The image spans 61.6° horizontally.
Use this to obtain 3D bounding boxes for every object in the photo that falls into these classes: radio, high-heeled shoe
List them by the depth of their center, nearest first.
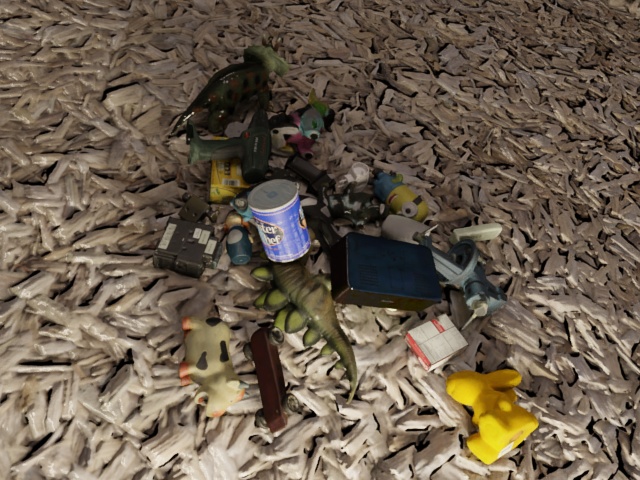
[{"bbox_3d":[0.133,0.067,1.103,0.229,0.073,0.131,10,60,-28],"label":"radio"},{"bbox_3d":[-0.003,-0.004,1.235,0.249,0.086,0.145,29,47,-1],"label":"high-heeled shoe"}]

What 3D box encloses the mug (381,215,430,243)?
[{"bbox_3d":[0.197,-0.006,1.299,0.107,0.080,0.109,29,78,19],"label":"mug"}]

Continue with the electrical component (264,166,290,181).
[{"bbox_3d":[-0.104,-0.158,1.375,0.094,0.021,0.063,23,51,6],"label":"electrical component"}]

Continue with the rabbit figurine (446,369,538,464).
[{"bbox_3d":[0.331,0.316,1.055,0.162,0.121,0.173,-28,44,-21],"label":"rabbit figurine"}]

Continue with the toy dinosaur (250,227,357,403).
[{"bbox_3d":[-0.027,0.121,1.133,0.198,0.104,0.472,-28,54,-21],"label":"toy dinosaur"}]

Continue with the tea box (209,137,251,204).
[{"bbox_3d":[-0.222,-0.172,1.330,0.098,0.068,0.170,5,51,-12],"label":"tea box"}]

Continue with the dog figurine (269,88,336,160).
[{"bbox_3d":[-0.055,-0.326,1.467,0.192,0.108,0.219,9,47,-2],"label":"dog figurine"}]

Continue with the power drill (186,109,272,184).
[{"bbox_3d":[-0.218,-0.237,1.294,0.207,0.086,0.232,5,55,-22],"label":"power drill"}]

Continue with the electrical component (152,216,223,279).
[{"bbox_3d":[-0.285,0.019,1.177,0.134,0.058,0.115,15,53,-1],"label":"electrical component"}]

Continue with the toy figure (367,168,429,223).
[{"bbox_3d":[0.201,-0.111,1.372,0.089,0.082,0.180,-25,60,-26],"label":"toy figure"}]

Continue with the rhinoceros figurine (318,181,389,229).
[{"bbox_3d":[0.077,-0.083,1.326,0.190,0.073,0.112,3,52,-10],"label":"rhinoceros figurine"}]

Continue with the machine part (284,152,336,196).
[{"bbox_3d":[-0.031,-0.170,1.392,0.139,0.039,0.084,39,60,16],"label":"machine part"}]

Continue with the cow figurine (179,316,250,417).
[{"bbox_3d":[-0.200,0.237,1.015,0.127,0.085,0.195,-3,53,-7],"label":"cow figurine"}]

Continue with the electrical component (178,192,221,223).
[{"bbox_3d":[-0.283,-0.068,1.255,0.102,0.045,0.078,28,81,12],"label":"electrical component"}]

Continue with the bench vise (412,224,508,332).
[{"bbox_3d":[0.305,0.068,1.214,0.240,0.129,0.224,34,42,-15],"label":"bench vise"}]

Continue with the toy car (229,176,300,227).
[{"bbox_3d":[-0.113,-0.078,1.211,0.162,0.102,0.109,-10,19,29],"label":"toy car"}]

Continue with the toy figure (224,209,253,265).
[{"bbox_3d":[-0.187,-0.017,1.225,0.064,0.057,0.154,-3,54,-16],"label":"toy figure"}]

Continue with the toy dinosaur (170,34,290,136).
[{"bbox_3d":[-0.226,-0.413,1.438,0.131,0.192,0.405,37,53,18],"label":"toy dinosaur"}]

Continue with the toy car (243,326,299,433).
[{"bbox_3d":[-0.091,0.260,1.017,0.053,0.089,0.202,25,38,-47],"label":"toy car"}]
